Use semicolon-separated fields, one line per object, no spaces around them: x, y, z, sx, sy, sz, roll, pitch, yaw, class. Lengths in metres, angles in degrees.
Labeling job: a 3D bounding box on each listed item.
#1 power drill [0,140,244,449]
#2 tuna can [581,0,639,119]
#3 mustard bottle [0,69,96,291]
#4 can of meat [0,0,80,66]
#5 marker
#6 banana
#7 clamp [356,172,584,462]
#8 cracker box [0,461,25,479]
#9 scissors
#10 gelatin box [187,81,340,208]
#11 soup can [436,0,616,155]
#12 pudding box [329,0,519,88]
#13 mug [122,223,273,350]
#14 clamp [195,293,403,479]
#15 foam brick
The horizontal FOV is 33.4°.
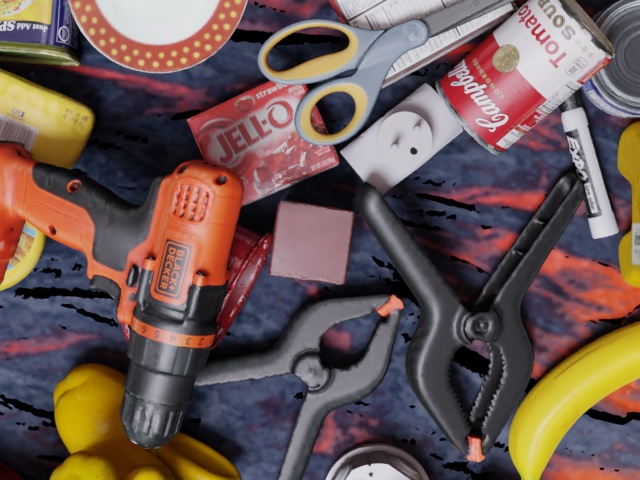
-0.150;0.023;0.680;0.188;0.057;0.184;17;96;13;power drill
0.224;-0.128;0.747;0.086;0.034;0.086;0;93;2;tuna can
-0.237;-0.022;0.754;0.096;0.058;0.191;22;94;-12;mustard bottle
-0.219;-0.170;0.748;0.102;0.057;0.084;4;92;2;can of meat
0.188;-0.061;0.759;0.020;0.020;0.121;-16;92;2;marker
0.203;0.104;0.761;0.198;0.037;0.069;-40;111;5;banana
0.115;0.050;0.750;0.164;0.036;0.210;-10;102;-12;clamp
-0.294;0.252;0.765;0.164;0.072;0.214;37;92;-2;cracker box
0.059;-0.119;0.725;0.202;0.016;0.096;-7;98;5;scissors
-0.040;-0.070;0.760;0.089;0.030;0.073;-24;91;2;gelatin box
0.138;-0.115;0.718;0.102;0.068;0.068;-41;91;23;soup can
0.068;-0.171;0.748;0.113;0.039;0.090;-28;94;6;pudding box
-0.095;0.028;0.738;0.081;0.093;0.117;28;92;5;mug
-0.017;0.090;0.764;0.120;0.039;0.171;42;87;-6;clamp
-0.005;0.001;0.739;0.053;0.078;0.051;9;92;1;foam brick
